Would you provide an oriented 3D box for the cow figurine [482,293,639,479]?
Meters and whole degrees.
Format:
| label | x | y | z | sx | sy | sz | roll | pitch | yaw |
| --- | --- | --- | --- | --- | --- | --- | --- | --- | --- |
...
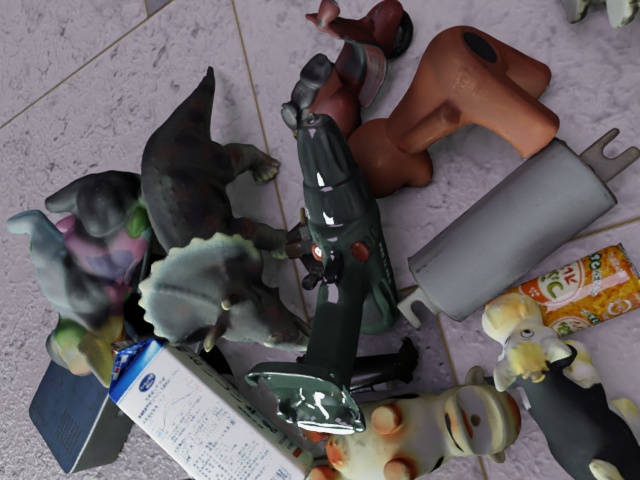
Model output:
| label | x | y | z | sx | sy | sz | roll | pitch | yaw |
| --- | --- | --- | --- | --- | --- | --- | --- | --- | --- |
| cow figurine | 0.183 | 0.122 | 0.409 | 0.068 | 0.098 | 0.167 | -39 | 95 | 24 |

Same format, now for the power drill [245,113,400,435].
| label | x | y | z | sx | sy | sz | roll | pitch | yaw |
| --- | --- | --- | --- | --- | --- | --- | --- | --- | --- |
| power drill | 0.006 | 0.040 | 0.453 | 0.086 | 0.231 | 0.207 | -6 | 45 | 19 |

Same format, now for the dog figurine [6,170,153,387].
| label | x | y | z | sx | sy | sz | roll | pitch | yaw |
| --- | --- | --- | --- | --- | --- | --- | --- | --- | --- |
| dog figurine | -0.244 | 0.052 | 0.618 | 0.192 | 0.108 | 0.219 | -26 | 84 | 9 |

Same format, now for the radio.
| label | x | y | z | sx | sy | sz | roll | pitch | yaw |
| --- | --- | --- | --- | --- | --- | --- | --- | --- | --- |
| radio | -0.302 | 0.184 | 0.735 | 0.131 | 0.073 | 0.229 | 33 | 100 | 30 |

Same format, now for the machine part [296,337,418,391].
| label | x | y | z | sx | sy | sz | roll | pitch | yaw |
| --- | --- | --- | --- | --- | --- | --- | --- | --- | --- |
| machine part | 0.030 | 0.132 | 0.542 | 0.139 | 0.084 | 0.039 | -17 | 108 | 21 |

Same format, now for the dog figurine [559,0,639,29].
| label | x | y | z | sx | sy | sz | roll | pitch | yaw |
| --- | --- | --- | --- | --- | --- | --- | --- | --- | --- |
| dog figurine | 0.304 | -0.243 | 0.428 | 0.191 | 0.121 | 0.172 | -8 | 43 | -2 |

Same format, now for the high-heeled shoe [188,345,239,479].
| label | x | y | z | sx | sy | sz | roll | pitch | yaw |
| --- | --- | --- | --- | --- | --- | --- | --- | --- | --- |
| high-heeled shoe | -0.084 | 0.244 | 0.586 | 0.145 | 0.086 | 0.248 | 3 | 99 | 42 |

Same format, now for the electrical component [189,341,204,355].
| label | x | y | z | sx | sy | sz | roll | pitch | yaw |
| --- | --- | --- | --- | --- | --- | --- | --- | --- | --- |
| electrical component | -0.160 | 0.163 | 0.666 | 0.075 | 0.047 | 0.119 | 19 | 94 | 30 |

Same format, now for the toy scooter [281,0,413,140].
| label | x | y | z | sx | sy | sz | roll | pitch | yaw |
| --- | --- | --- | --- | --- | --- | --- | --- | --- | --- |
| toy scooter | 0.016 | -0.172 | 0.549 | 0.075 | 0.135 | 0.183 | 41 | 107 | 25 |

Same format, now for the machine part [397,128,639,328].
| label | x | y | z | sx | sy | sz | roll | pitch | yaw |
| --- | --- | --- | --- | --- | --- | --- | --- | --- | --- |
| machine part | 0.165 | -0.007 | 0.477 | 0.243 | 0.079 | 0.079 | -42 | 66 | 21 |

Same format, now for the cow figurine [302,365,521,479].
| label | x | y | z | sx | sy | sz | roll | pitch | yaw |
| --- | --- | --- | --- | --- | --- | --- | --- | --- | --- |
| cow figurine | 0.091 | 0.174 | 0.489 | 0.195 | 0.127 | 0.085 | -29 | 70 | 40 |

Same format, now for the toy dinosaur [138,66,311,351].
| label | x | y | z | sx | sy | sz | roll | pitch | yaw |
| --- | --- | --- | --- | --- | --- | --- | --- | --- | --- |
| toy dinosaur | -0.132 | -0.046 | 0.590 | 0.131 | 0.192 | 0.405 | -31 | 72 | 22 |

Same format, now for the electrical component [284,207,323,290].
| label | x | y | z | sx | sy | sz | roll | pitch | yaw |
| --- | --- | --- | --- | --- | --- | --- | --- | --- | --- |
| electrical component | 0.000 | -0.002 | 0.566 | 0.045 | 0.102 | 0.078 | -28 | 94 | 32 |

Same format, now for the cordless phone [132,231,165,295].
| label | x | y | z | sx | sy | sz | roll | pitch | yaw |
| --- | --- | --- | --- | --- | --- | --- | --- | --- | --- |
| cordless phone | -0.201 | 0.006 | 0.701 | 0.184 | 0.088 | 0.146 | 10 | 89 | 20 |

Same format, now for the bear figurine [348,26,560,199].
| label | x | y | z | sx | sy | sz | roll | pitch | yaw |
| --- | --- | --- | --- | --- | --- | --- | --- | --- | --- |
| bear figurine | 0.106 | -0.096 | 0.513 | 0.132 | 0.120 | 0.195 | 26 | 134 | -10 |
